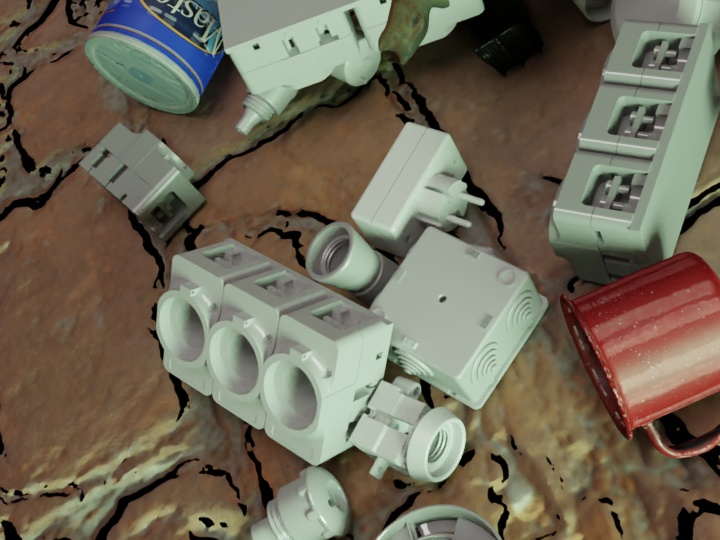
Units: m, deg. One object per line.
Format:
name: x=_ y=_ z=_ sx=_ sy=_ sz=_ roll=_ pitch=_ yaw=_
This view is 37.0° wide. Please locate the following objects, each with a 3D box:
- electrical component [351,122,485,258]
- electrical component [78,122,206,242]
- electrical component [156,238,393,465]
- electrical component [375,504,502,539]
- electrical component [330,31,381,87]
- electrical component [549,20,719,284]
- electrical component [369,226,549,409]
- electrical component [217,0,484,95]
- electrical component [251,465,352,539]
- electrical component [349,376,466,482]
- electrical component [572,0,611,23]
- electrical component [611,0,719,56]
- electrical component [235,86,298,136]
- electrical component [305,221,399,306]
electrical component: x=0.051 y=-0.050 z=0.754 sx=0.076 sy=0.047 sz=0.083 roll=22 pitch=73 yaw=32
electrical component: x=-0.172 y=-0.074 z=0.863 sx=0.055 sy=0.050 sz=0.089 roll=-48 pitch=55 yaw=-7
electrical component: x=-0.061 y=0.051 z=0.711 sx=0.150 sy=0.062 sz=0.089 roll=26 pitch=119 yaw=32
electrical component: x=0.045 y=0.186 z=0.615 sx=0.099 sy=0.064 sz=0.099 roll=-11 pitch=59 yaw=18
electrical component: x=-0.019 y=-0.176 z=0.859 sx=0.078 sy=0.040 sz=0.040 roll=32 pitch=79 yaw=34
electrical component: x=0.176 y=-0.073 z=0.686 sx=0.062 sy=0.089 sz=0.150 roll=13 pitch=69 yaw=29
electrical component: x=0.061 y=0.029 z=0.705 sx=0.100 sy=0.048 sz=0.099 roll=28 pitch=76 yaw=33
electrical component: x=-0.010 y=-0.212 z=0.814 sx=0.186 sy=0.060 sz=0.105 roll=-18 pitch=53 yaw=8
electrical component: x=-0.040 y=0.156 z=0.682 sx=0.062 sy=0.048 sz=0.048 roll=-31 pitch=55 yaw=16
electrical component: x=0.032 y=0.104 z=0.678 sx=0.055 sy=0.048 sz=0.066 roll=18 pitch=71 yaw=38
electrical component: x=0.184 y=-0.234 z=0.802 sx=0.079 sy=0.043 sz=0.077 roll=-30 pitch=55 yaw=4
electrical component: x=0.214 y=-0.179 z=0.734 sx=0.080 sy=0.051 sz=0.080 roll=1 pitch=91 yaw=60
electrical component: x=-0.078 y=-0.135 z=0.866 sx=0.035 sy=0.035 sz=0.061 roll=31 pitch=81 yaw=33
electrical component: x=0.000 y=0.000 z=0.737 sx=0.044 sy=0.065 sz=0.044 roll=-23 pitch=52 yaw=33
